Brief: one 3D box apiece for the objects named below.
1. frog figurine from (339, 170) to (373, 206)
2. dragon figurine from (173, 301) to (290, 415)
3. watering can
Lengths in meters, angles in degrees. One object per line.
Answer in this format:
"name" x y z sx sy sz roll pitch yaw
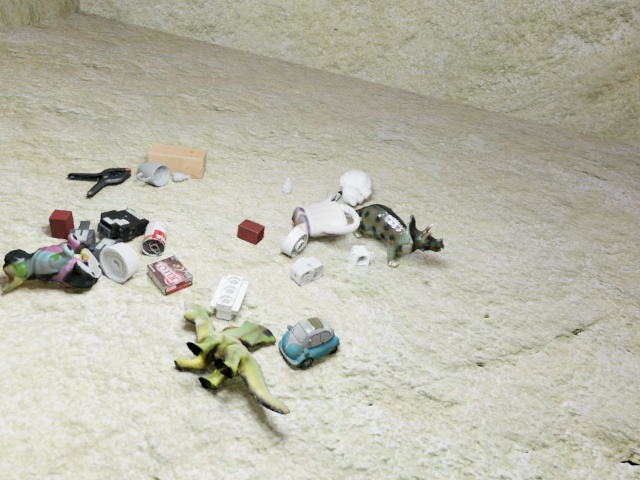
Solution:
"frog figurine" 0.134 -0.206 2.016 0.138 0.120 0.162 38 28 5
"dragon figurine" -0.198 0.269 1.279 0.413 0.120 0.246 26 30 19
"watering can" 0.006 -0.092 1.829 0.225 0.102 0.353 -10 27 -15
